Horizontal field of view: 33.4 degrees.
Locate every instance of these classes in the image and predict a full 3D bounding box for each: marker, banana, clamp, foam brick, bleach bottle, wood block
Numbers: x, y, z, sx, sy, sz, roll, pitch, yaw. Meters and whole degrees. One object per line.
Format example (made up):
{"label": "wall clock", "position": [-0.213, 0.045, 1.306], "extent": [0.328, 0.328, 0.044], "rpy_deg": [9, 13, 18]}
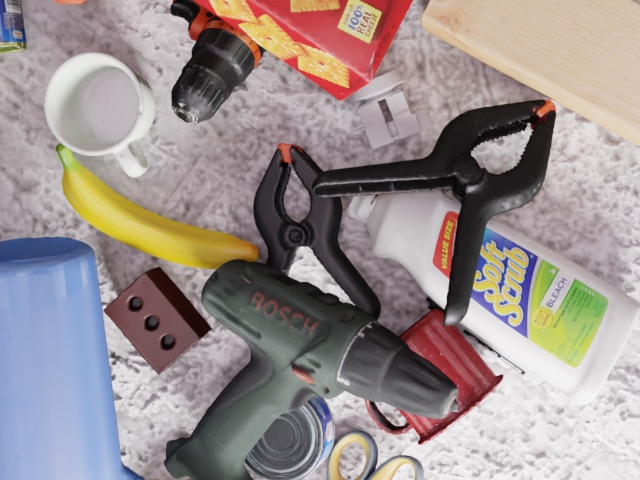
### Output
{"label": "marker", "position": [0.143, 0.083, 0.924], "extent": [0.121, 0.020, 0.020], "rpy_deg": [36, 98, 4]}
{"label": "banana", "position": [-0.149, -0.014, 0.936], "extent": [0.198, 0.070, 0.037], "rpy_deg": [27, 61, -1]}
{"label": "clamp", "position": [-0.006, 0.001, 0.927], "extent": [0.120, 0.039, 0.171], "rpy_deg": [0, 95, 8]}
{"label": "foam brick", "position": [-0.143, 0.070, 0.946], "extent": [0.053, 0.051, 0.078], "rpy_deg": [-42, 88, 8]}
{"label": "clamp", "position": [0.122, -0.038, 0.867], "extent": [0.209, 0.036, 0.165], "rpy_deg": [-32, 72, -14]}
{"label": "bleach bottle", "position": [0.134, 0.033, 0.896], "extent": [0.251, 0.068, 0.102], "rpy_deg": [29, 81, 6]}
{"label": "wood block", "position": [0.194, -0.164, 0.862], "extent": [0.206, 0.090, 0.091], "rpy_deg": [29, 97, 5]}

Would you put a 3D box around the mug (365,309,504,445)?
{"label": "mug", "position": [0.086, 0.119, 0.905], "extent": [0.117, 0.093, 0.081], "rpy_deg": [-42, 83, 29]}

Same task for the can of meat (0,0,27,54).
{"label": "can of meat", "position": [-0.314, -0.206, 0.944], "extent": [0.102, 0.057, 0.084], "rpy_deg": [-5, 96, 9]}

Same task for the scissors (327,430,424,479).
{"label": "scissors", "position": [0.005, 0.251, 0.939], "extent": [0.202, 0.016, 0.096], "rpy_deg": [-44, 61, 8]}

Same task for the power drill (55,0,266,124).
{"label": "power drill", "position": [-0.127, -0.197, 0.885], "extent": [0.187, 0.057, 0.184], "rpy_deg": [27, 61, 6]}

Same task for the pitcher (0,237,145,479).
{"label": "pitcher", "position": [-0.248, 0.125, 0.905], "extent": [0.145, 0.148, 0.243], "rpy_deg": [9, 106, 40]}

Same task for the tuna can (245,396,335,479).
{"label": "tuna can", "position": [-0.032, 0.169, 0.941], "extent": [0.086, 0.033, 0.086], "rpy_deg": [1, 93, 17]}

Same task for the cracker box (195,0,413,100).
{"label": "cracker box", "position": [-0.021, -0.238, 0.834], "extent": [0.213, 0.072, 0.164], "rpy_deg": [33, 72, -16]}
